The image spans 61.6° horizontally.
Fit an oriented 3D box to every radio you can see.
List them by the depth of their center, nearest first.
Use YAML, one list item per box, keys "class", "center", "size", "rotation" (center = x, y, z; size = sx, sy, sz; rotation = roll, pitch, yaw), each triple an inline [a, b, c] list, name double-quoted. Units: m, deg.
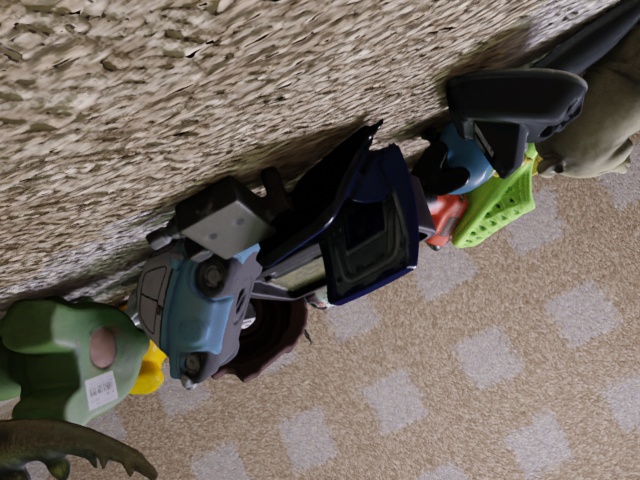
- class: "radio"
  center: [-0.001, -0.002, 0.603]
  size: [0.230, 0.073, 0.131]
  rotation: [-29, 155, 33]

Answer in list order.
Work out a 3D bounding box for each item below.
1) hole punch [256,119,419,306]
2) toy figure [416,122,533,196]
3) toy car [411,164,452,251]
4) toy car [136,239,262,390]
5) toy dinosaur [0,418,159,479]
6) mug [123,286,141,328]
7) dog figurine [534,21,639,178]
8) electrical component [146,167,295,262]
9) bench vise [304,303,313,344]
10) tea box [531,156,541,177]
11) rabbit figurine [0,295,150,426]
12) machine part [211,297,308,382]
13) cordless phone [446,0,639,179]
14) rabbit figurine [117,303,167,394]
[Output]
- class: "hole punch"
  center: [0.023, -0.017, 0.442]
  size: [0.142, 0.092, 0.116]
  rotation: [-37, -155, 50]
- class: "toy figure"
  center: [0.164, -0.100, 0.594]
  size: [0.089, 0.082, 0.180]
  rotation: [-4, -159, 44]
- class: "toy car"
  center: [0.191, -0.054, 0.842]
  size: [0.089, 0.053, 0.201]
  rotation: [-39, 137, -7]
- class: "toy car"
  center: [-0.122, 0.053, 0.520]
  size: [0.103, 0.161, 0.109]
  rotation: [18, -172, 8]
- class: "toy dinosaur"
  center: [-0.346, 0.202, 0.416]
  size: [0.472, 0.198, 0.105]
  rotation: [-25, 179, 14]
- class: "mug"
  center: [-0.167, 0.058, 0.602]
  size: [0.107, 0.081, 0.109]
  rotation: [-43, 161, 32]
- class: "dog figurine"
  center: [0.288, -0.141, 0.486]
  size: [0.172, 0.121, 0.190]
  rotation: [-60, 177, -10]
- class: "electrical component"
  center: [-0.072, -0.019, 0.416]
  size: [0.102, 0.045, 0.078]
  rotation: [-30, 146, 19]
- class: "bench vise"
  center: [0.013, 0.059, 1.054]
  size: [0.240, 0.129, 0.223]
  rotation: [-20, 134, -38]
- class: "tea box"
  center: [0.302, -0.135, 0.879]
  size: [0.068, 0.098, 0.169]
  rotation: [-25, 174, -26]
- class: "rabbit figurine"
  center: [-0.264, 0.105, 0.512]
  size: [0.170, 0.121, 0.159]
  rotation: [-9, -171, 18]
- class: "machine part"
  center: [-0.108, 0.098, 0.711]
  size: [0.179, 0.179, 0.056]
  rotation: [-25, 164, -18]
- class: "cordless phone"
  center: [0.198, -0.140, 0.439]
  size: [0.184, 0.089, 0.146]
  rotation: [-39, 172, 14]
- class: "rabbit figurine"
  center: [-0.217, 0.141, 0.798]
  size: [0.173, 0.121, 0.162]
  rotation: [-7, -173, -23]
